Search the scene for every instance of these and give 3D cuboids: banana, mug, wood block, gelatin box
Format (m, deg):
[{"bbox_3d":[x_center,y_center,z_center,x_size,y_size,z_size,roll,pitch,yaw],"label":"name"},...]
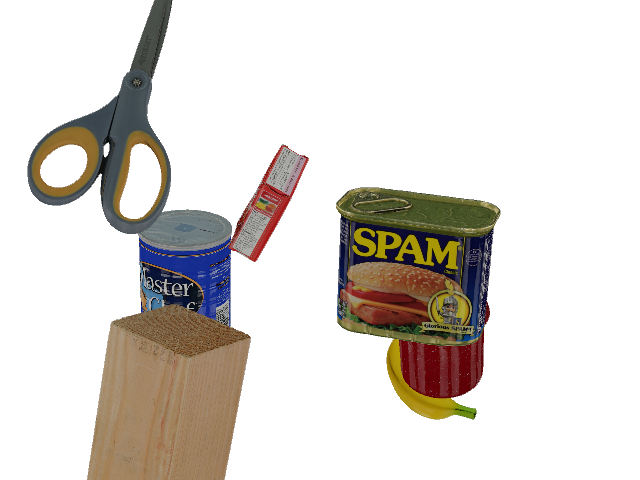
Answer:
[{"bbox_3d":[0.112,0.157,1.245,0.069,0.037,0.198,9,22,-21],"label":"banana"},{"bbox_3d":[0.121,0.092,1.049,0.093,0.081,0.117,7,37,17],"label":"mug"},{"bbox_3d":[-0.138,0.172,0.934,0.090,0.206,0.090,20,18,28],"label":"wood block"},{"bbox_3d":[-0.046,-0.034,0.937,0.030,0.073,0.089,28,29,-6],"label":"gelatin box"}]

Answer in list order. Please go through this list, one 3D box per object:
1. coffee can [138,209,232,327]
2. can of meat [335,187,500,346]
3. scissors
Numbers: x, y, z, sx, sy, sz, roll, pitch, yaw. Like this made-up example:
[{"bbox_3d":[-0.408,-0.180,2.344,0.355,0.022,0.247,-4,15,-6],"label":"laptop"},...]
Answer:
[{"bbox_3d":[-0.150,0.049,1.189,0.103,0.140,0.103,2,23,-1],"label":"coffee can"},{"bbox_3d":[0.060,0.017,0.691,0.102,0.084,0.057,8,22,16],"label":"can of meat"},{"bbox_3d":[-0.138,-0.093,0.689,0.096,0.202,0.016,-1,-29,-11],"label":"scissors"}]
